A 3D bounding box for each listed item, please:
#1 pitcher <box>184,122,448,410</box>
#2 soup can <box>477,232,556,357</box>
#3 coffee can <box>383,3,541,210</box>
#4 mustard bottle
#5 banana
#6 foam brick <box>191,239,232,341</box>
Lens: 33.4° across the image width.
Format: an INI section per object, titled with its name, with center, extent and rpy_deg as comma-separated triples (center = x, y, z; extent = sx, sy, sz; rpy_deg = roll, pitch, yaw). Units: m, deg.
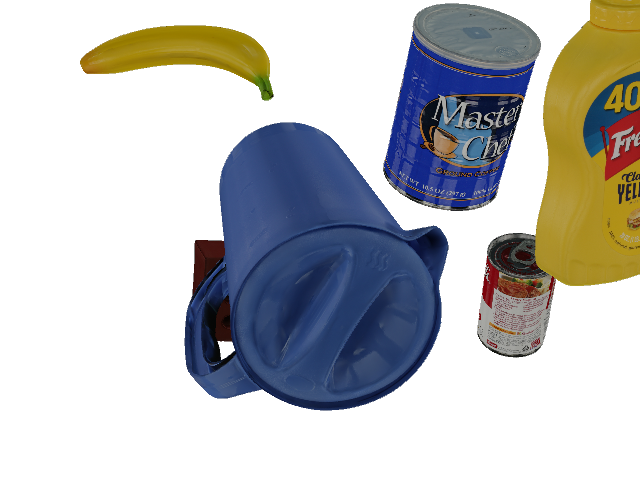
[pitcher]
center = -0.018, 0.008, 0.761
extent = 0.149, 0.145, 0.243
rpy_deg = 6, 23, -14
[soup can]
center = 0.189, 0.053, 1.025
extent = 0.068, 0.102, 0.068
rpy_deg = 1, 37, -1
[coffee can]
center = 0.114, -0.111, 0.886
extent = 0.102, 0.140, 0.103
rpy_deg = 7, 36, -5
[mustard bottle]
center = 0.179, -0.071, 0.645
extent = 0.096, 0.192, 0.058
rpy_deg = -15, 29, -21
[banana]
center = -0.127, -0.174, 0.997
extent = 0.198, 0.037, 0.069
rpy_deg = 9, 45, 18
[foam brick]
center = -0.083, 0.043, 0.935
extent = 0.053, 0.078, 0.051
rpy_deg = 0, 15, -17
